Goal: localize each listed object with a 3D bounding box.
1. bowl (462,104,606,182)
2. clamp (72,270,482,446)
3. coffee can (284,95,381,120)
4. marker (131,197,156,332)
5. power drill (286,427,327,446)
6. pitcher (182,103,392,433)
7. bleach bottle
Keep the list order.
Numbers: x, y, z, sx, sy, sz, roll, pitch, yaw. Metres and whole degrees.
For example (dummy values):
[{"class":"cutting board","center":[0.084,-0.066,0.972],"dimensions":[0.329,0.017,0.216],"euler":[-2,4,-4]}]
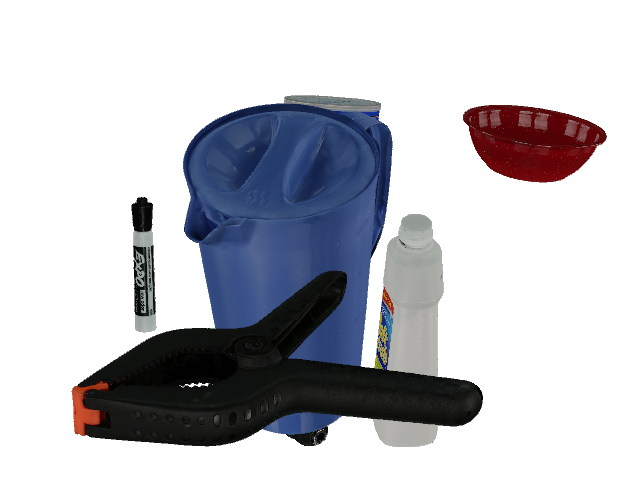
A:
[{"class":"bowl","center":[0.238,-0.107,1.212],"dimensions":[0.162,0.055,0.162],"euler":[5,23,-2]},{"class":"clamp","center":[-0.037,0.069,0.603],"dimensions":[0.209,0.036,0.165],"euler":[-7,25,-20]},{"class":"coffee can","center":[0.008,-0.080,1.140],"dimensions":[0.103,0.140,0.103],"euler":[4,12,-1]},{"class":"marker","center":[-0.156,0.021,0.940],"dimensions":[0.020,0.121,0.020],"euler":[1,16,0]},{"class":"power drill","center":[-0.033,0.118,1.208],"dimensions":[0.057,0.188,0.185],"euler":[14,11,-46]},{"class":"pitcher","center":[-0.016,0.025,0.799],"dimensions":[0.149,0.243,0.145],"euler":[-3,41,-1]},{"class":"bleach bottle","center":[0.086,0.080,1.033],"dimensions":[0.068,0.251,0.102],"euler":[-2,36,-2]}]
